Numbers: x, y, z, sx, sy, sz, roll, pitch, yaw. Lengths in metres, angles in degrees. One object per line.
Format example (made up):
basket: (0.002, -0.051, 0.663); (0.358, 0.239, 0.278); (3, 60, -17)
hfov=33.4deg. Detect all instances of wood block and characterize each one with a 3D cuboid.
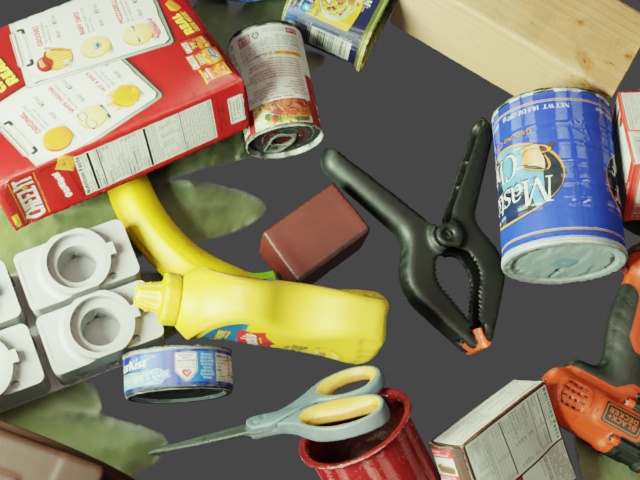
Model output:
wood block: (0.179, -0.198, 0.964); (0.206, 0.091, 0.090); (31, 71, 4)

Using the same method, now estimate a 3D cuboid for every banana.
banana: (-0.128, -0.012, 0.898); (0.198, 0.037, 0.069); (45, 52, 7)

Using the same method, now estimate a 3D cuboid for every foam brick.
foam brick: (-0.006, 0.001, 0.897); (0.078, 0.053, 0.051); (-36, 79, -17)

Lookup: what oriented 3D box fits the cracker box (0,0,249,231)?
cracker box: (-0.188, -0.122, 0.886); (0.213, 0.072, 0.164); (-26, 57, -13)

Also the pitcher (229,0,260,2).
pitcher: (-0.077, -0.346, 0.971); (0.144, 0.149, 0.243); (13, 72, -28)

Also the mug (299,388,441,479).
mug: (0.044, 0.168, 0.827); (0.093, 0.117, 0.081); (-21, 111, 17)

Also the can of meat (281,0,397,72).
can of meat: (0.020, -0.216, 0.970); (0.084, 0.057, 0.102); (25, 70, 4)

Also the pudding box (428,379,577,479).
pudding box: (0.144, 0.172, 0.831); (0.113, 0.039, 0.090); (-27, 101, -39)

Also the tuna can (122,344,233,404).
tuna can: (-0.110, 0.105, 0.832); (0.086, 0.086, 0.034); (-2, 75, -8)

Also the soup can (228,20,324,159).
soup can: (-0.040, -0.130, 0.928); (0.068, 0.068, 0.102); (-9, 72, -10)

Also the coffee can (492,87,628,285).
coffee can: (0.202, -0.044, 0.907); (0.102, 0.103, 0.140); (2, 69, -6)

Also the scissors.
scissors: (-0.033, 0.135, 0.839); (0.096, 0.202, 0.016); (-49, 124, -55)

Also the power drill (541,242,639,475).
power drill: (0.292, 0.107, 0.895); (0.184, 0.057, 0.187); (29, 70, 0)

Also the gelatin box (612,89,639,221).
gelatin box: (0.269, -0.072, 0.906); (0.030, 0.073, 0.089); (-2, 50, 5)

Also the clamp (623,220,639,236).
clamp: (0.324, -0.019, 0.930); (0.171, 0.039, 0.120); (6, 39, 8)

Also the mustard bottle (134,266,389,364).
mustard bottle: (-0.049, 0.056, 0.836); (0.191, 0.096, 0.058); (10, 77, -13)

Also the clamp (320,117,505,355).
clamp: (0.111, -0.007, 0.921); (0.164, 0.036, 0.210); (-20, 78, -19)
